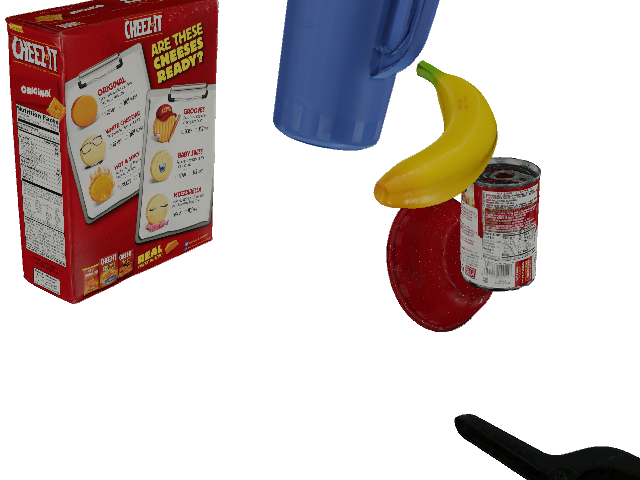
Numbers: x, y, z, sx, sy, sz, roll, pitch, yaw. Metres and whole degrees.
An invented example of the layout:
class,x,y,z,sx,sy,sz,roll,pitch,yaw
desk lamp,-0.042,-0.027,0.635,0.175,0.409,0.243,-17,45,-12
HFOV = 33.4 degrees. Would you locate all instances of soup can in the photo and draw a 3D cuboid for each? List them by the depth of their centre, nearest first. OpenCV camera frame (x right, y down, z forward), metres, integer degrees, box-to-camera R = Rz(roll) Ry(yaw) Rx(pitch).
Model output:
class,x,y,z,sx,sy,sz,roll,pitch,yaw
soup can,0.158,-0.014,0.940,0.068,0.102,0.068,-2,24,1

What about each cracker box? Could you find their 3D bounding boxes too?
class,x,y,z,sx,sy,sz,roll,pitch,yaw
cracker box,-0.160,-0.079,0.842,0.072,0.214,0.163,19,29,31

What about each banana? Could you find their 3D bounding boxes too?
class,x,y,z,sx,sy,sz,roll,pitch,yaw
banana,0.085,-0.067,0.732,0.069,0.037,0.197,10,33,8

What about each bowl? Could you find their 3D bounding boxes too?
class,x,y,z,sx,sy,sz,roll,pitch,yaw
bowl,0.151,0.022,1.200,0.161,0.162,0.055,0,-6,-39

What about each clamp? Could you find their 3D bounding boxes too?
class,x,y,z,sx,sy,sz,roll,pitch,yaw
clamp,0.192,0.214,0.875,0.210,0.036,0.164,3,38,24

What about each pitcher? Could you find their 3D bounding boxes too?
class,x,y,z,sx,sy,sz,roll,pitch,yaw
pitcher,0.033,-0.211,1.015,0.145,0.243,0.149,11,18,0
